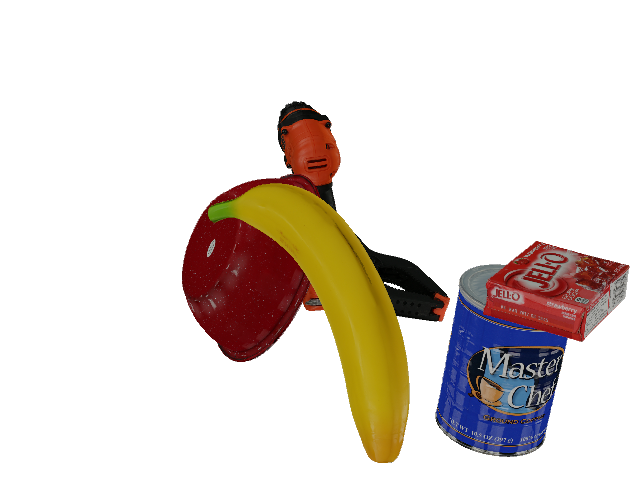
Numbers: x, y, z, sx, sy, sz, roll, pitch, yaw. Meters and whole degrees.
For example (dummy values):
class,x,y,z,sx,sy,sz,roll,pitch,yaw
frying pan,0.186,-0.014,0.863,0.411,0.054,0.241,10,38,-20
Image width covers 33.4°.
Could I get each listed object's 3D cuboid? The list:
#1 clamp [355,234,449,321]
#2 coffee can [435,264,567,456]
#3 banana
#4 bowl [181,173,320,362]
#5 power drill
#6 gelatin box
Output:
class,x,y,z,sx,sy,sz,roll,pitch,yaw
clamp,0.044,0.040,1.221,0.210,0.036,0.164,29,37,22
coffee can,0.164,0.106,0.955,0.103,0.140,0.103,6,23,-3
banana,0.006,0.032,0.621,0.037,0.198,0.070,-2,-41,-47
bowl,-0.065,0.013,0.855,0.055,0.162,0.162,21,-11,-29
power drill,-0.007,-0.038,1.066,0.057,0.187,0.184,-10,21,-2
gelatin box,0.166,0.034,0.750,0.073,0.030,0.089,16,27,31
